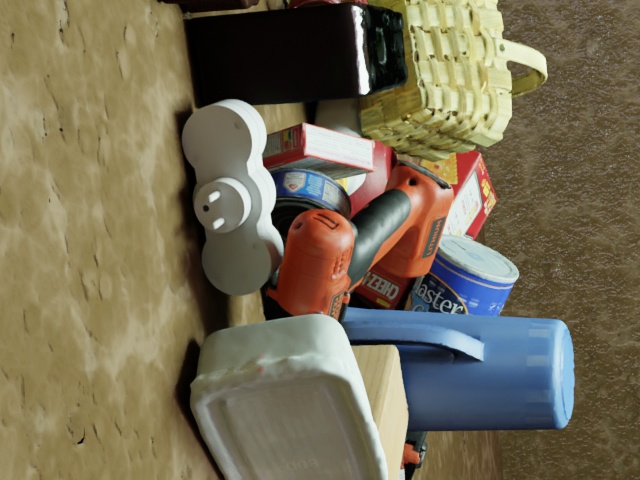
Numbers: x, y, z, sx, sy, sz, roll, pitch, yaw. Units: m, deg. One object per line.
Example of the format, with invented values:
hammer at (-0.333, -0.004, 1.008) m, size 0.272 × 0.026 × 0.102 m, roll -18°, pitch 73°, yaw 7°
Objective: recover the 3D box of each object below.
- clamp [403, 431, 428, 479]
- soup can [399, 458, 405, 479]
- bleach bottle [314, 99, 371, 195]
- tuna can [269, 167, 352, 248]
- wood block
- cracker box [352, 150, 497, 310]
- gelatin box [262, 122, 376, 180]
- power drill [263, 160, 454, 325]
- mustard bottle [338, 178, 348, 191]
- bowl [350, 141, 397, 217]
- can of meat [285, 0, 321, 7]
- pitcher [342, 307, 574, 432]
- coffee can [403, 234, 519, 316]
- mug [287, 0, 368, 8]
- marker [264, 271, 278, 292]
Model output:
clamp at (0.101, 0.254, 1.235) m, size 0.210 × 0.036 × 0.164 m, roll 17°, pitch 90°, yaw -81°
soup can at (0.055, 0.263, 1.105) m, size 0.068 × 0.068 × 0.102 m, roll 24°, pitch 63°, yaw -74°
bleach bottle at (0.028, -0.134, 1.151) m, size 0.250 × 0.068 × 0.102 m, roll -75°, pitch 153°, yaw -49°
tuna can at (-0.018, -0.018, 0.874) m, size 0.086 × 0.086 × 0.033 m, roll 70°, pitch 22°, yaw -46°
wood block at (0.020, 0.187, 0.947) m, size 0.206 × 0.090 × 0.091 m, roll -69°, pitch 151°, yaw -61°
cracker box at (0.127, 0.000, 1.295) m, size 0.213 × 0.072 × 0.164 m, roll -59°, pitch 158°, yaw -7°
gelatin box at (-0.009, -0.070, 0.889) m, size 0.089 × 0.073 × 0.030 m, roll 7°, pitch 76°, yaw -46°
power drill at (0.027, 0.031, 0.833) m, size 0.187 × 0.057 × 0.185 m, roll -38°, pitch 151°, yaw -46°
mustard bottle at (-0.006, 0.001, 0.973) m, size 0.096 × 0.058 × 0.191 m, roll 52°, pitch 36°, yaw -62°
bowl at (0.061, -0.078, 1.278) m, size 0.162 × 0.055 × 0.162 m, roll -5°, pitch 90°, yaw -76°
can of meat at (-0.004, -0.267, 1.081) m, size 0.102 × 0.057 × 0.084 m, roll 62°, pitch 28°, yaw -57°
pitcher at (0.127, 0.130, 1.078) m, size 0.149 × 0.243 × 0.145 m, roll -39°, pitch 125°, yaw -65°
coffee can at (0.147, 0.078, 1.197) m, size 0.102 × 0.103 × 0.140 m, roll -49°, pitch 162°, yaw -71°
mug at (0.003, -0.194, 1.028) m, size 0.117 × 0.081 × 0.093 m, roll 63°, pitch 26°, yaw -56°
marker at (-0.033, 0.073, 0.918) m, size 0.020 × 0.020 × 0.121 m, roll -60°, pitch 143°, yaw -66°
